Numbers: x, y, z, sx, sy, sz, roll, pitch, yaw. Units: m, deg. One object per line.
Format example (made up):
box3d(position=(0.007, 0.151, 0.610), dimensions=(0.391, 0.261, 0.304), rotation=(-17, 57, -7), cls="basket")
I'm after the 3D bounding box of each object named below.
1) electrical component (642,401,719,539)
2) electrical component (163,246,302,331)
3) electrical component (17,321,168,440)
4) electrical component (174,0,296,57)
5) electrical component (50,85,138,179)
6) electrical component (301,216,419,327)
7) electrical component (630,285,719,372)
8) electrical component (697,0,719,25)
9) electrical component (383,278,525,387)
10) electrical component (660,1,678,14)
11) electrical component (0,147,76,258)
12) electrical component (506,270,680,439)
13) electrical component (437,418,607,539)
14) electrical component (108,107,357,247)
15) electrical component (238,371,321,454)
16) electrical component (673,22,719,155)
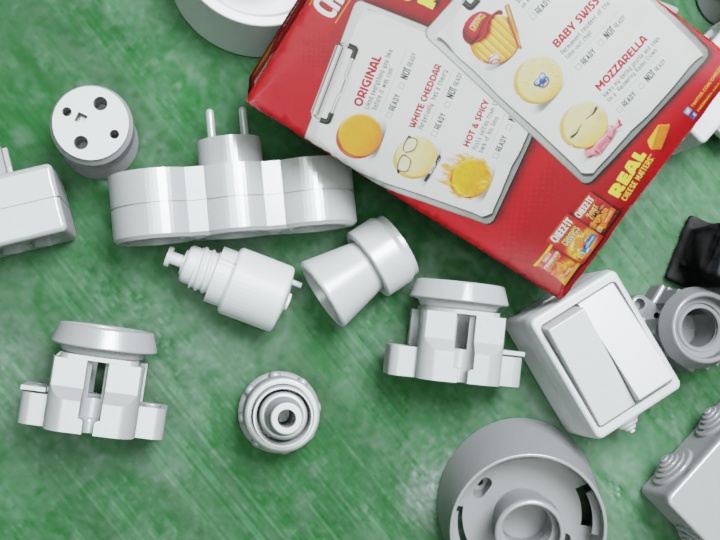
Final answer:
box3d(position=(0.233, 0.134, 0.649), dimensions=(0.100, 0.048, 0.099), rotation=(-45, 93, -9), cls="electrical component")
box3d(position=(-0.074, 0.006, 0.616), dimensions=(0.078, 0.040, 0.040), rotation=(21, 83, -7), cls="electrical component")
box3d(position=(-0.144, 0.060, 0.594), dimensions=(0.078, 0.058, 0.057), rotation=(8, 88, -8), cls="electrical component")
box3d(position=(-0.058, -0.184, 0.621), dimensions=(0.108, 0.060, 0.108), rotation=(1, 86, -9), cls="electrical component")
box3d(position=(-0.148, -0.077, 0.603), dimensions=(0.045, 0.055, 0.045), rotation=(1, 86, -9), cls="electrical component")
box3d(position=(0.000, 0.000, 0.625), dimensions=(0.055, 0.045, 0.045), rotation=(-33, 91, -10), cls="electrical component")
box3d(position=(0.196, 0.035, 0.647), dimensions=(0.066, 0.055, 0.048), rotation=(33, 82, -5), cls="electrical component")
box3d(position=(0.242, -0.179, 0.669), dimensions=(0.045, 0.055, 0.045), rotation=(0, 87, -9), cls="electrical component")
box3d(position=(0.056, 0.035, 0.626), dimensions=(0.078, 0.058, 0.057), rotation=(7, 88, -8), cls="electrical component")
box3d(position=(0.164, -0.180, 0.659), dimensions=(0.074, 0.052, 0.138), rotation=(19, 83, -7), cls="electrical component")
box3d(position=(-0.210, -0.046, 0.596), dimensions=(0.083, 0.047, 0.075), rotation=(-14, 87, -9), cls="electrical component")
box3d(position=(0.141, 0.055, 0.635), dimensions=(0.062, 0.061, 0.096), rotation=(-31, 91, -9), cls="electrical component")
box3d(position=(0.096, 0.143, 0.633), dimensions=(0.099, 0.064, 0.099), rotation=(0, 97, -1), cls="electrical component")
box3d(position=(-0.073, -0.056, 0.614), dimensions=(0.138, 0.052, 0.073), rotation=(-5, 87, -9), cls="electrical component")
box3d(position=(-0.044, 0.081, 0.604), dimensions=(0.048, 0.062, 0.048), rotation=(1, 86, -9), cls="electrical component")
box3d(position=(0.229, -0.103, 0.666), dimensions=(0.076, 0.047, 0.083), rotation=(44, 81, -3), cls="electrical component")
